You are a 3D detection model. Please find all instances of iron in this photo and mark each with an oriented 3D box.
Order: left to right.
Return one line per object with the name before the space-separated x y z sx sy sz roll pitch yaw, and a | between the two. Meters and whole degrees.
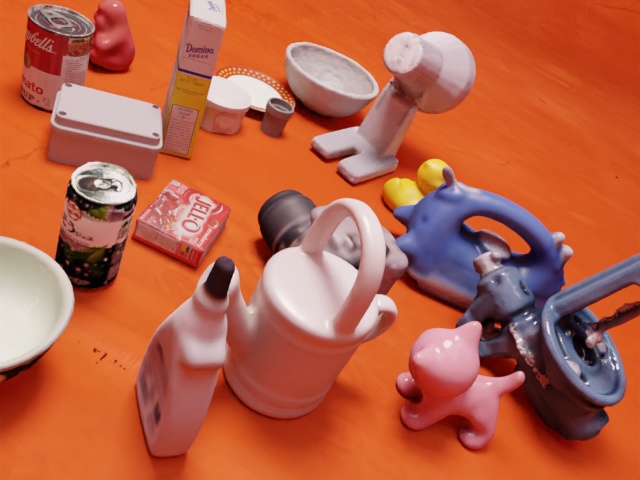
iron | 0.222 0.010 0.717 0.258 0.141 0.118 24 36 -7

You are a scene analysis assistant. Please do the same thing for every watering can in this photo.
watering can | -0.010 0.053 0.462 0.173 0.194 0.100 -13 52 -43

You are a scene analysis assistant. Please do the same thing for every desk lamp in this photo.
desk lamp | 0.119 -0.207 0.851 0.117 0.213 0.204 42 38 18

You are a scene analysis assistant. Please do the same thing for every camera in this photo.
camera | 0.006 0.002 0.614 0.144 0.100 0.136 -7 49 -40

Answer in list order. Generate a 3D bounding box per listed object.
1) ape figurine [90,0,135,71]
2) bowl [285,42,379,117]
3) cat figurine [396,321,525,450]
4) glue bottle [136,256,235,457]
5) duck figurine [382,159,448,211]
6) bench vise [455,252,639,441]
ape figurine | -0.284 -0.280 0.771 0.076 0.092 0.077 18 37 -15
bowl | 0.010 -0.255 0.955 0.168 0.074 0.167 19 37 -14
cat figurine | 0.128 0.126 0.531 0.128 0.117 0.067 19 37 -14
glue bottle | -0.089 0.075 0.398 0.037 0.173 0.078 3 43 -31
duck figurine | 0.148 -0.079 0.823 0.105 0.086 0.077 9 40 -25
bench vise | 0.249 0.078 0.585 0.207 0.219 0.122 37 36 11
